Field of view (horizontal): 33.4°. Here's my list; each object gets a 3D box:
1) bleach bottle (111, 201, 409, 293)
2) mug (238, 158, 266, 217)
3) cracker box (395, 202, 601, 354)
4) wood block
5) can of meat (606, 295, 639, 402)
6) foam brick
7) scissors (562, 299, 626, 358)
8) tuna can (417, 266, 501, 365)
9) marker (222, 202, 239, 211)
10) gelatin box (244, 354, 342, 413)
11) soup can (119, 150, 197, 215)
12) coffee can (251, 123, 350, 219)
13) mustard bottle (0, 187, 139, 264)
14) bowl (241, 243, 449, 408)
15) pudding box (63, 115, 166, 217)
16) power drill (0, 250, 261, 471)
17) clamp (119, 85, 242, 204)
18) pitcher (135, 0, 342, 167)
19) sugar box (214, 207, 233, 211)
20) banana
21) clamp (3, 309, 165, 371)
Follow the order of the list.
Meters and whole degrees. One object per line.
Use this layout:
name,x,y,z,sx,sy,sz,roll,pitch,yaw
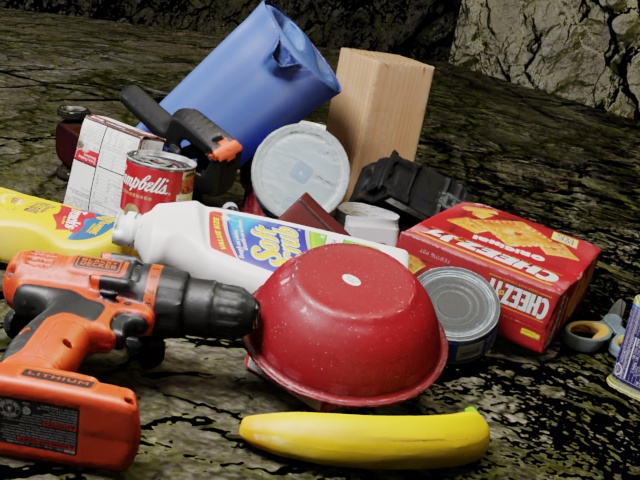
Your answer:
bleach bottle,-0.054,0.025,0.907,0.251,0.068,0.102,14,43,-2
mug,-0.055,-0.073,1.297,0.093,0.081,0.117,-4,22,-43
cracker box,0.180,0.028,1.075,0.164,0.072,0.213,21,17,19
wood block,0.065,-0.129,1.344,0.090,0.206,0.090,2,18,-30
can of meat,0.313,0.094,0.960,0.101,0.084,0.058,-4,22,-43
foam brick,-0.007,0.001,1.000,0.078,0.051,0.053,45,11,-2
scissors,0.315,0.093,1.093,0.096,0.016,0.201,23,20,33
tuna can,0.116,0.065,0.941,0.086,0.034,0.086,1,49,-2
marker,-0.092,-0.017,1.187,0.020,0.020,0.121,7,16,-15
gelatin box,-0.003,0.098,0.827,0.089,0.030,0.073,25,21,38
soup can,-0.160,-0.030,1.029,0.068,0.102,0.068,11,16,-3
coffee can,-0.023,-0.067,1.169,0.103,0.103,0.140,11,-2,-3
mustard bottle,-0.224,0.001,0.958,0.192,0.058,0.096,14,17,8
bowl,0.022,0.050,0.798,0.162,0.055,0.162,6,35,-4
pudding box,-0.212,-0.063,1.091,0.090,0.113,0.039,22,13,32
power drill,-0.137,0.072,0.707,0.184,0.057,0.187,7,25,0
clamp,-0.140,-0.097,1.091,0.036,0.164,0.210,-32,10,-23
pitcher,-0.103,-0.151,1.231,0.149,0.243,0.145,34,23,-48
sugar box,-0.077,0.014,1.040,0.093,0.048,0.176,13,17,-2
banana,0.045,0.136,0.725,0.197,0.037,0.070,5,-4,-29
clamp,-0.176,0.054,0.845,0.120,0.039,0.171,16,12,-7
